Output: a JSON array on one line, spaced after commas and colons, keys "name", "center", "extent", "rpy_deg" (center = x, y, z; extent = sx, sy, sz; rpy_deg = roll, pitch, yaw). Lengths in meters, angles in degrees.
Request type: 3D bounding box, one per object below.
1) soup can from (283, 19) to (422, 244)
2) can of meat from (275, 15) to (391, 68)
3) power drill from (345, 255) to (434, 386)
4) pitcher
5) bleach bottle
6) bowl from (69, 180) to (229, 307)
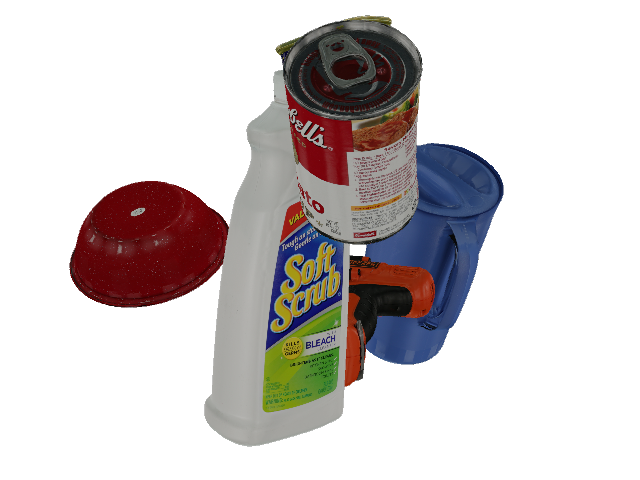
[{"name": "soup can", "center": [0.019, -0.054, 0.556], "extent": [0.068, 0.068, 0.102], "rpy_deg": [0, -37, 5]}, {"name": "can of meat", "center": [0.017, -0.132, 0.891], "extent": [0.102, 0.084, 0.057], "rpy_deg": [-12, -2, 41]}, {"name": "power drill", "center": [-0.007, 0.060, 0.927], "extent": [0.185, 0.057, 0.187], "rpy_deg": [2, 19, 19]}, {"name": "pitcher", "center": [0.111, 0.027, 1.175], "extent": [0.145, 0.243, 0.149], "rpy_deg": [25, 41, 17]}, {"name": "bleach bottle", "center": [-0.027, 0.010, 0.737], "extent": [0.102, 0.251, 0.068], "rpy_deg": [-10, 21, -35]}, {"name": "bowl", "center": [-0.171, -0.009, 1.034], "extent": [0.162, 0.055, 0.162], "rpy_deg": [-6, 40, 5]}]
